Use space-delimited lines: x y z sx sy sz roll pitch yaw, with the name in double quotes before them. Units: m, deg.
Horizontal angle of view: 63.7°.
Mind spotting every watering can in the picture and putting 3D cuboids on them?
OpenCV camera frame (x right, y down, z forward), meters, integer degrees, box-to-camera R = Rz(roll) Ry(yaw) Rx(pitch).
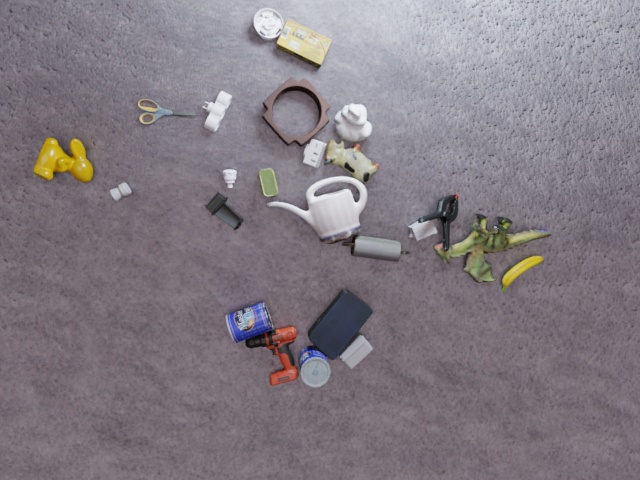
"watering can" 0.005 -0.090 1.792 0.348 0.104 0.223 -17 96 -1

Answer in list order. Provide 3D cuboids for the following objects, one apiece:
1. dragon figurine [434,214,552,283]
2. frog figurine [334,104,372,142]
"dragon figurine" 0.622 0.043 1.878 0.410 0.124 0.239 10 110 -4
"frog figurine" 0.117 -0.398 1.759 0.137 0.160 0.122 35 92 -7
